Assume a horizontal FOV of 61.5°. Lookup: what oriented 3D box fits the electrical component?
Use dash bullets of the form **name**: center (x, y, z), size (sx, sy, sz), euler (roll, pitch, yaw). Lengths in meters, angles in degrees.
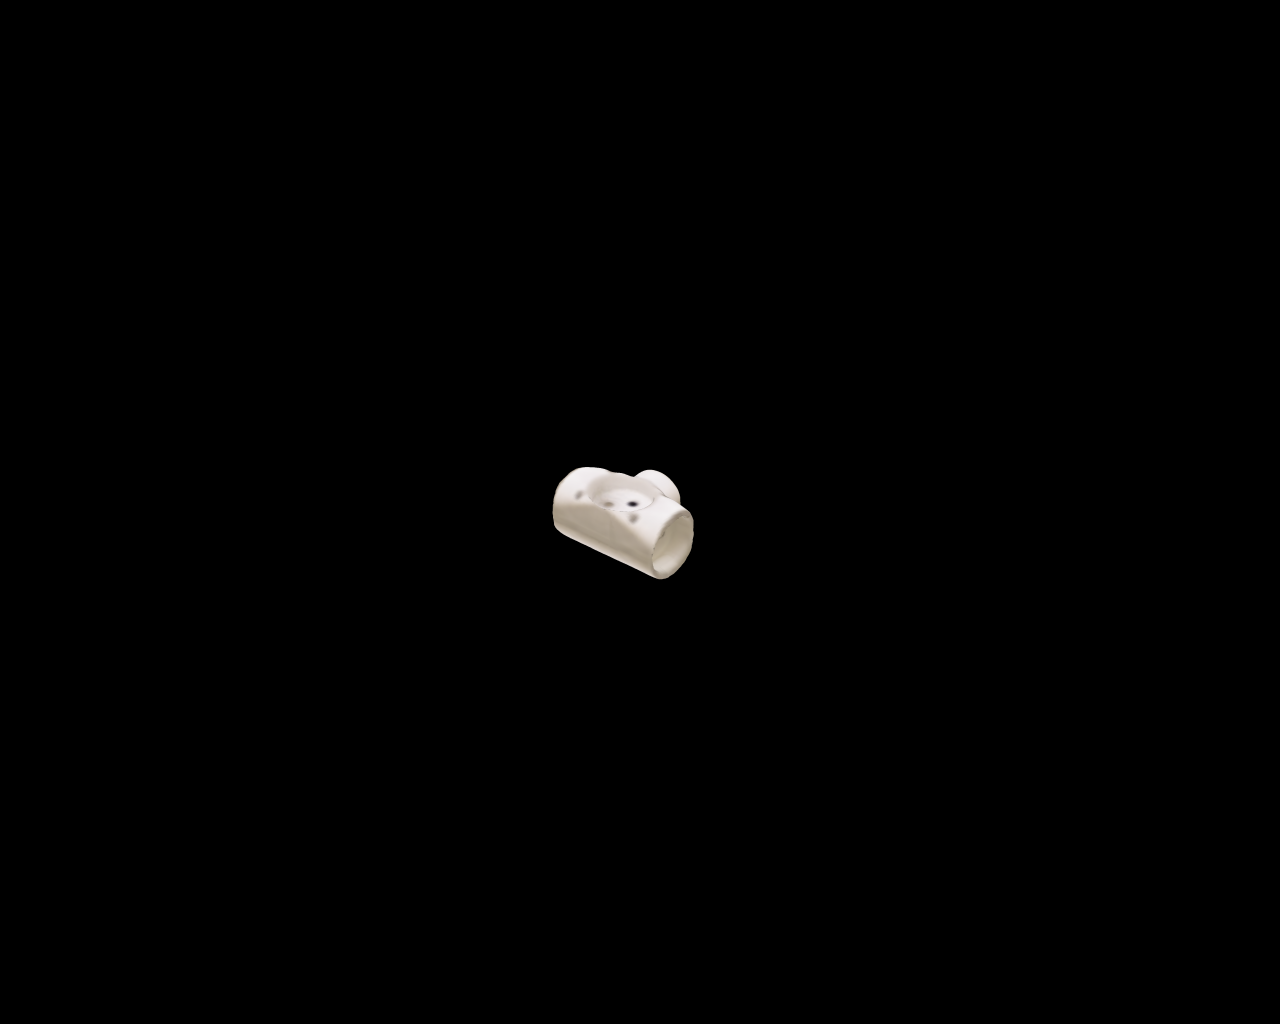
- **electrical component**: center (0.001, -0.003, 0.650), size (0.077, 0.044, 0.079), euler (24, 41, 31)
